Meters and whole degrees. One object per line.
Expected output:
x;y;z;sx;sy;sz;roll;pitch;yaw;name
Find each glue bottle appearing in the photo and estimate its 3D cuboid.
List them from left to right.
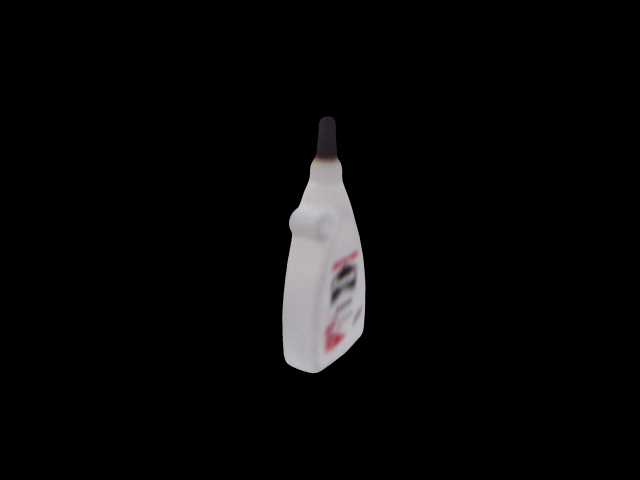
0.004;0.001;0.400;0.037;0.173;0.078;11;23;27;glue bottle
